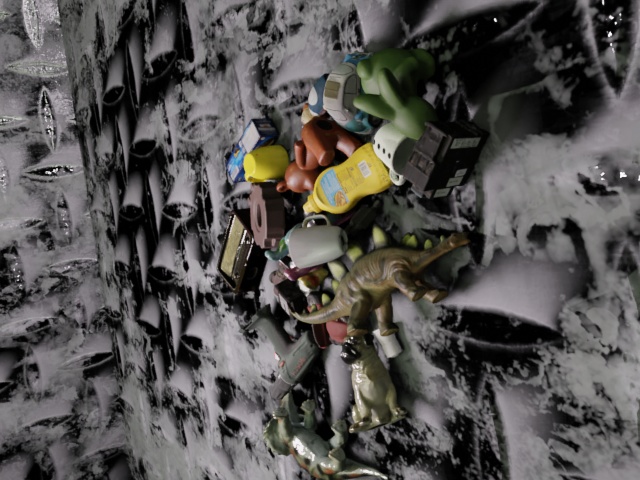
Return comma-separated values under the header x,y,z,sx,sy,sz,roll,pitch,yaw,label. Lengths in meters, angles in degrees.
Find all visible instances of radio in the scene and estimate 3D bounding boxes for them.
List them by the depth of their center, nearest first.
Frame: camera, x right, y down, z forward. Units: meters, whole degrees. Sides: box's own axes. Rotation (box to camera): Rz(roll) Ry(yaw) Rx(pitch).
x,y,z,sx,sy,sz,roll,pitch,yaw,label
-0.214,0.035,1.515,0.131,0.073,0.229,48,133,34,radio

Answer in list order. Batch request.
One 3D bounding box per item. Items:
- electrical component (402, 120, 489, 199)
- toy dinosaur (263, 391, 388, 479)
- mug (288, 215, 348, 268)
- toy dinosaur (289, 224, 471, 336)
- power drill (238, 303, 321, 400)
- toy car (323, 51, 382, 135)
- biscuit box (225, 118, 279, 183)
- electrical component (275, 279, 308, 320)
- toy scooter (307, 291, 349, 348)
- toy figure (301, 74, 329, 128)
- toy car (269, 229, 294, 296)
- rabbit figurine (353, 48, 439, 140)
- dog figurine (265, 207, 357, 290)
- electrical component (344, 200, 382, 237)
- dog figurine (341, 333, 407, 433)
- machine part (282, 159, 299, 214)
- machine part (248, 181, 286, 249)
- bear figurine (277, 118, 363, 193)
x,y,z,sx,sy,sz,roll,pitch,yaw,label
0.205,-0.132,0.902,0.058,0.115,0.134,49,132,36,electrical component
-0.006,0.525,1.343,0.405,0.131,0.191,32,135,39,toy dinosaur
0.002,-0.001,1.091,0.107,0.080,0.109,-9,57,24,mug
0.096,0.093,1.076,0.471,0.105,0.199,-36,51,32,toy dinosaur
-0.114,0.280,1.378,0.207,0.086,0.232,48,118,12,power drill
0.060,-0.289,1.061,0.109,0.103,0.161,30,123,44,toy car
-0.182,-0.232,1.418,0.202,0.063,0.059,-48,62,47,biscuit box
-0.068,0.159,1.345,0.075,0.048,0.119,45,154,37,electrical component
0.031,0.201,1.242,0.184,0.075,0.135,17,112,53,toy scooter
-0.005,-0.293,1.184,0.154,0.058,0.064,123,163,-44,toy figure
-0.083,0.064,1.374,0.089,0.053,0.202,49,134,37,toy car
0.142,-0.247,0.915,0.121,0.159,0.170,-48,53,36,rabbit figurine
-0.003,-0.004,1.219,0.219,0.191,0.109,-48,56,7,dog figurine
0.090,-0.047,1.118,0.094,0.021,0.063,-50,18,-2,electrical component
0.101,0.302,1.159,0.172,0.121,0.191,111,147,-56,dog figurine
-0.071,-0.138,1.320,0.084,0.039,0.138,57,139,33,machine part
-0.135,-0.063,1.348,0.179,0.056,0.179,174,90,-70,machine part
-0.011,-0.161,1.172,0.132,0.120,0.195,49,135,28,bear figurine
